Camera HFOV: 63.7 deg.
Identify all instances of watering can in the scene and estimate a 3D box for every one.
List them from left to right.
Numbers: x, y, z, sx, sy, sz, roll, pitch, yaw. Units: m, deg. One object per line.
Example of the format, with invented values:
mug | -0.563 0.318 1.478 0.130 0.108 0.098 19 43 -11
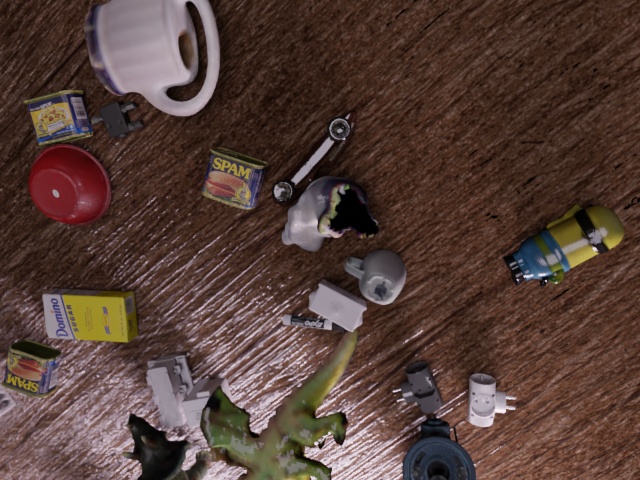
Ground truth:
watering can | -0.283 -0.376 0.860 0.224 0.345 0.105 -7 9 12

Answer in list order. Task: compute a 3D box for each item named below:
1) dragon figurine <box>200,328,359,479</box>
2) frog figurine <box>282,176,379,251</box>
dragon figurine | -0.088 0.329 0.908 0.242 0.412 0.122 15 -5 -10
frog figurine | 0.003 -0.044 0.864 0.139 0.122 0.159 -20 10 -34
